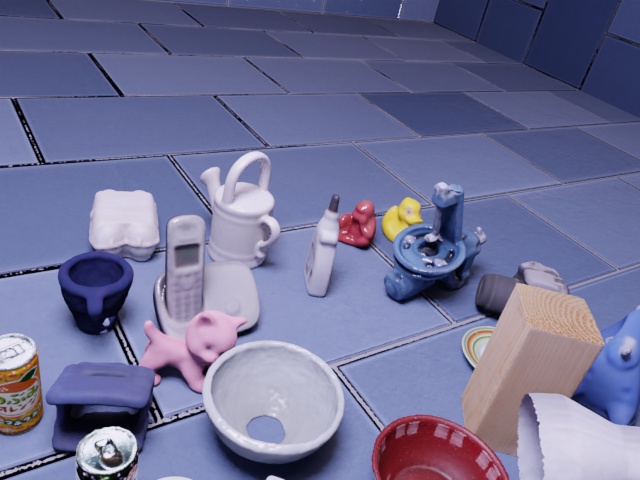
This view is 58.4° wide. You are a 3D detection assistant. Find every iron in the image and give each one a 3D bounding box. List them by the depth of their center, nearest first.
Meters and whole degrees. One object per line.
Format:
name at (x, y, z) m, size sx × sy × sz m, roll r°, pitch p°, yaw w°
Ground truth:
iron at (0.457, 0.164, 0.869) m, size 0.118 × 0.141 × 0.259 m, roll 30°, pitch 36°, yaw 25°

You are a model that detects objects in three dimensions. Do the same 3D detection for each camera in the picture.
camera at (0.344, 0.087, 0.983) m, size 0.136 × 0.101 × 0.143 m, roll 16°, pitch 32°, yaw 4°

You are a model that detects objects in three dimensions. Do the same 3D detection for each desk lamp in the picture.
desk lamp at (0.280, 0.262, 0.583) m, size 0.203 × 0.213 × 0.118 m, roll 14°, pitch 32°, yaw 0°

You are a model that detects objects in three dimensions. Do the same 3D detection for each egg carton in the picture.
egg carton at (-0.321, -0.027, 0.940) m, size 0.107 × 0.069 × 0.150 m, roll 0°, pitch 35°, yaw -21°

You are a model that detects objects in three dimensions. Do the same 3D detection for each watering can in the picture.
watering can at (-0.132, -0.059, 0.941) m, size 0.172 × 0.194 × 0.101 m, roll 20°, pitch 33°, yaw 10°

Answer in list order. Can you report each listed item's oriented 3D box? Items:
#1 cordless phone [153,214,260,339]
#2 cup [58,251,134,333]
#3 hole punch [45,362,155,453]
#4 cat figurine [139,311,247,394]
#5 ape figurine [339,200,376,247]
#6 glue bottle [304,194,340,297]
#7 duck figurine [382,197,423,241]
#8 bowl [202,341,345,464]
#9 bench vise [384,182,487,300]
cordless phone at (-0.150, 0.046, 0.781) m, size 0.148 × 0.185 × 0.094 m, roll -11°, pitch 40°, yaw -34°
cup at (-0.293, 0.084, 0.753) m, size 0.092 × 0.095 × 0.117 m, roll 0°, pitch 35°, yaw -21°
hole punch at (-0.243, 0.172, 0.640) m, size 0.109 × 0.091 × 0.101 m, roll 6°, pitch 33°, yaw -12°
cat figurine at (-0.159, 0.126, 0.717) m, size 0.128 × 0.118 × 0.067 m, roll 8°, pitch 33°, yaw -8°
ape figurine at (0.077, -0.034, 1.078) m, size 0.076 × 0.092 × 0.077 m, roll -6°, pitch 37°, yaw -28°
glue bottle at (0.008, 0.003, 0.918) m, size 0.037 × 0.173 × 0.078 m, roll 6°, pitch 33°, yaw -12°
duck figurine at (0.170, -0.044, 1.134) m, size 0.078 × 0.086 × 0.104 m, roll -2°, pitch 35°, yaw -23°
bowl at (-0.058, 0.202, 0.679) m, size 0.167 × 0.075 × 0.167 m, roll 10°, pitch 32°, yaw -6°
bench vise at (0.206, -0.013, 0.974) m, size 0.121 × 0.220 × 0.208 m, roll 30°, pitch 36°, yaw 24°
